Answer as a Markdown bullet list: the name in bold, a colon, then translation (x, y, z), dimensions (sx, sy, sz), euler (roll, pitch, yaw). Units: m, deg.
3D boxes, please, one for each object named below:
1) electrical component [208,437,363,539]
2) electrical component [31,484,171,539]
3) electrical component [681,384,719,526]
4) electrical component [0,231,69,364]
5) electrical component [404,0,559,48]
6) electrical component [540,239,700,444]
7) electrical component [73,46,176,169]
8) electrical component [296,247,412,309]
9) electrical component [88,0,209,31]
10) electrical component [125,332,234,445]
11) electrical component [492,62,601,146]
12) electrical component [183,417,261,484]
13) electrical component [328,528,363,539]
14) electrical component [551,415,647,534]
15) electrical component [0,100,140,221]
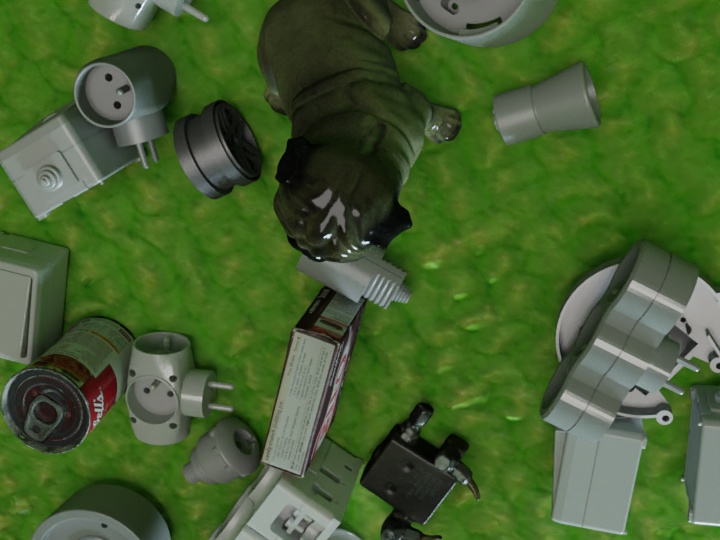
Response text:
- **electrical component**: translation (-0.071, 0.202, 0.828), dimensions (0.062, 0.089, 0.150), euler (35, 112, -3)
- **electrical component**: translation (-0.208, 0.227, 0.881), dimensions (0.108, 0.060, 0.108), euler (4, 110, 10)
- **electrical component**: translation (0.261, 0.123, 0.747), dimensions (0.061, 0.061, 0.096), euler (3, 110, 10)
- **electrical component**: translation (-0.267, 0.028, 0.821), dimensions (0.062, 0.061, 0.096), euler (14, 112, 6)
- **electrical component**: translation (0.075, -0.191, 0.683), dimensions (0.099, 0.064, 0.099), euler (5, 103, 22)
- **electrical component**: translation (0.180, 0.055, 0.691), dimensions (0.074, 0.052, 0.138), euler (27, 113, 1)
- **electrical component**: translation (-0.155, -0.109, 0.739), dimensions (0.043, 0.077, 0.079), euler (-10, 107, 15)
- **electrical component**: translation (0.000, 0.000, 0.766), dimensions (0.081, 0.043, 0.043), euler (29, 113, 0)
- **electrical component**: translation (-0.132, -0.196, 0.722), dimensions (0.079, 0.043, 0.077), euler (31, 112, -1)
- **electrical component**: translation (-0.135, 0.093, 0.827), dimensions (0.079, 0.044, 0.077), euler (7, 111, 9)
- **electrical component**: translation (0.120, -0.106, 0.705), dimensions (0.065, 0.044, 0.044), euler (-14, 106, 21)
- **electrical component**: translation (-0.112, 0.147, 0.843), dimensions (0.062, 0.048, 0.048), euler (-33, 100, 27)
- **electrical component**: translation (-0.016, 0.260, 0.836), dimensions (0.099, 0.099, 0.064), euler (41, 118, -5)
- **electrical component**: translation (0.166, 0.141, 0.773), dimensions (0.061, 0.061, 0.096), euler (9, 111, 8)
- **electrical component**: translation (-0.204, -0.082, 0.749), dimensions (0.062, 0.096, 0.061), euler (-26, 102, 19)
